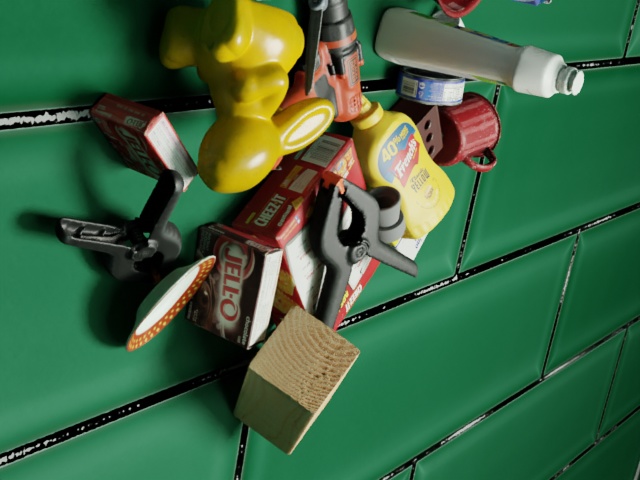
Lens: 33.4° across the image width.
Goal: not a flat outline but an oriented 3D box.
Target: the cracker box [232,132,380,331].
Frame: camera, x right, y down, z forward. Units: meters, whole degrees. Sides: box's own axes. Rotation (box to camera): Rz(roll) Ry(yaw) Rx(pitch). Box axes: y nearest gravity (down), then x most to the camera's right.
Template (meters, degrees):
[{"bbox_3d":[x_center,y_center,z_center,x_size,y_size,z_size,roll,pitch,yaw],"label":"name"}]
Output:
[{"bbox_3d":[-0.008,0.002,1.255,0.164,0.072,0.213,-54,146,-29],"label":"cracker box"}]

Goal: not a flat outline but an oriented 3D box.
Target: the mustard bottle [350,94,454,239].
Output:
[{"bbox_3d":[0.089,-0.098,1.298,0.096,0.058,0.191,-50,122,-24],"label":"mustard bottle"}]

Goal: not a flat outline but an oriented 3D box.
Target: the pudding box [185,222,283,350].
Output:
[{"bbox_3d":[-0.093,0.048,1.142,0.039,0.090,0.113,-17,123,-53],"label":"pudding box"}]

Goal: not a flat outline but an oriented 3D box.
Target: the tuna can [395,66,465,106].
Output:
[{"bbox_3d":[0.139,-0.197,1.348,0.085,0.086,0.034,-20,123,-50],"label":"tuna can"}]

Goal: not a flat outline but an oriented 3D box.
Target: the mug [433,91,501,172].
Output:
[{"bbox_3d":[0.191,-0.138,1.441,0.081,0.117,0.093,-24,162,-43],"label":"mug"}]

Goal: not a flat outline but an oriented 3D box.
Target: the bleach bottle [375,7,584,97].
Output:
[{"bbox_3d":[0.193,-0.215,1.259,0.102,0.251,0.068,-3,111,-56],"label":"bleach bottle"}]

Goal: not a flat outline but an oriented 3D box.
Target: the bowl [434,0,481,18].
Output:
[{"bbox_3d":[0.163,-0.359,1.313,0.161,0.055,0.162,-33,134,-43],"label":"bowl"}]

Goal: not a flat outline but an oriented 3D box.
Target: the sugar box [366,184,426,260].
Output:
[{"bbox_3d":[0.097,-0.045,1.416,0.093,0.048,0.176,-61,150,-14],"label":"sugar box"}]

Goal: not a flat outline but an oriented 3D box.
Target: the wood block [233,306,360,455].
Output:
[{"bbox_3d":[-0.032,0.165,1.224,0.090,0.090,0.206,-53,174,-24],"label":"wood block"}]

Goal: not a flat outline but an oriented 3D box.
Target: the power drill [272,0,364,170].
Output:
[{"bbox_3d":[-0.024,-0.177,1.142,0.187,0.057,0.184,-42,136,-34],"label":"power drill"}]

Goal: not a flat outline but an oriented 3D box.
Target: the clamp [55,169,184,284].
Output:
[{"bbox_3d":[-0.164,-0.007,1.002,0.120,0.039,0.171,-24,159,2],"label":"clamp"}]

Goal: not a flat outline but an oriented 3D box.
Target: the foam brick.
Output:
[{"bbox_3d":[0.122,-0.140,1.388,0.053,0.051,0.078,-48,143,-28],"label":"foam brick"}]

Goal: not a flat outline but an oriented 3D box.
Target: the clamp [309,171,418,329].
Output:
[{"bbox_3d":[0.029,0.017,1.201,0.164,0.036,0.210,-42,135,-19],"label":"clamp"}]

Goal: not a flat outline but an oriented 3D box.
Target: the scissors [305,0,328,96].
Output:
[{"bbox_3d":[0.014,-0.252,1.073,0.016,0.096,0.202,7,73,-62],"label":"scissors"}]

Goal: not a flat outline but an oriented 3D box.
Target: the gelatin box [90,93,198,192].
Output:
[{"bbox_3d":[-0.160,-0.089,0.974,0.030,0.073,0.089,-55,146,-19],"label":"gelatin box"}]
